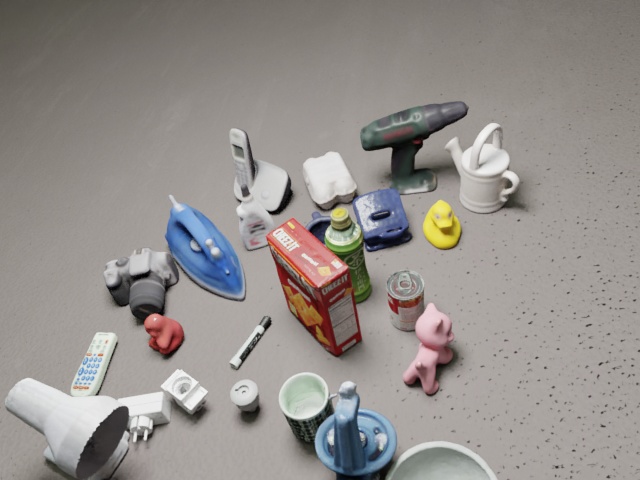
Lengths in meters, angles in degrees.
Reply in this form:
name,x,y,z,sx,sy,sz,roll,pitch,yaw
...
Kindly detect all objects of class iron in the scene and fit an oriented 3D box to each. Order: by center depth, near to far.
name,x,y,z,sx,sy,sz,roll,pitch,yaw
iron,-0.243,0.010,1.204,0.119,0.142,0.257,-34,50,-19

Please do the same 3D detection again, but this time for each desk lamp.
name,x,y,z,sx,sy,sz,roll,pitch,yaw
desk lamp,-0.389,0.307,0.910,0.202,0.214,0.118,14,52,23

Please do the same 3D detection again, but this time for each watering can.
name,x,y,z,sx,sy,sz,roll,pitch,yaw
watering can,0.338,-0.159,1.201,0.172,0.194,0.101,14,52,24

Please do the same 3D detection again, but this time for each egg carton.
name,x,y,z,sx,sy,sz,roll,pitch,yaw
egg carton,0.019,-0.142,1.338,0.107,0.069,0.150,-19,47,-5

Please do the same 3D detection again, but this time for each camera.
name,x,y,z,sx,sy,sz,roll,pitch,yaw
camera,-0.375,0.093,1.183,0.143,0.101,0.136,-13,46,0

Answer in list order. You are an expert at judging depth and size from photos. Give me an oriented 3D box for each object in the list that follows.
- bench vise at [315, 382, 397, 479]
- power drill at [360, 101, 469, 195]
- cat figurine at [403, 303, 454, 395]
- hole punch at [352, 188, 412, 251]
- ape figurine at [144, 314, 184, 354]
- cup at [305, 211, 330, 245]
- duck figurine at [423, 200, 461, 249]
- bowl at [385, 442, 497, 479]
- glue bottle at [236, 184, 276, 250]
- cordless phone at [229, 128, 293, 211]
name,x,y,z,sx,sy,sz,roll,pitch,yaw
bench vise,0.055,0.311,0.808,0.121,0.220,0.207,-12,46,1
power drill,0.208,-0.203,1.259,0.229,0.209,0.075,-7,47,6
cat figurine,0.187,0.177,0.974,0.067,0.118,0.128,16,53,25
hole punch,0.131,-0.044,1.209,0.108,0.091,0.101,-16,47,-2
ape figurine,-0.307,0.174,1.100,0.076,0.092,0.077,-20,47,-6
cup,0.011,0.004,1.187,0.092,0.095,0.117,-20,47,-7
duck figurine,0.252,-0.045,1.188,0.077,0.086,0.104,-9,47,4
bowl,0.175,0.382,0.817,0.167,0.075,0.167,-6,47,7
glue bottle,-0.143,-0.053,1.219,0.078,0.173,0.037,-22,47,-8
cordless phone,-0.144,-0.164,1.313,0.147,0.185,0.094,19,55,27
